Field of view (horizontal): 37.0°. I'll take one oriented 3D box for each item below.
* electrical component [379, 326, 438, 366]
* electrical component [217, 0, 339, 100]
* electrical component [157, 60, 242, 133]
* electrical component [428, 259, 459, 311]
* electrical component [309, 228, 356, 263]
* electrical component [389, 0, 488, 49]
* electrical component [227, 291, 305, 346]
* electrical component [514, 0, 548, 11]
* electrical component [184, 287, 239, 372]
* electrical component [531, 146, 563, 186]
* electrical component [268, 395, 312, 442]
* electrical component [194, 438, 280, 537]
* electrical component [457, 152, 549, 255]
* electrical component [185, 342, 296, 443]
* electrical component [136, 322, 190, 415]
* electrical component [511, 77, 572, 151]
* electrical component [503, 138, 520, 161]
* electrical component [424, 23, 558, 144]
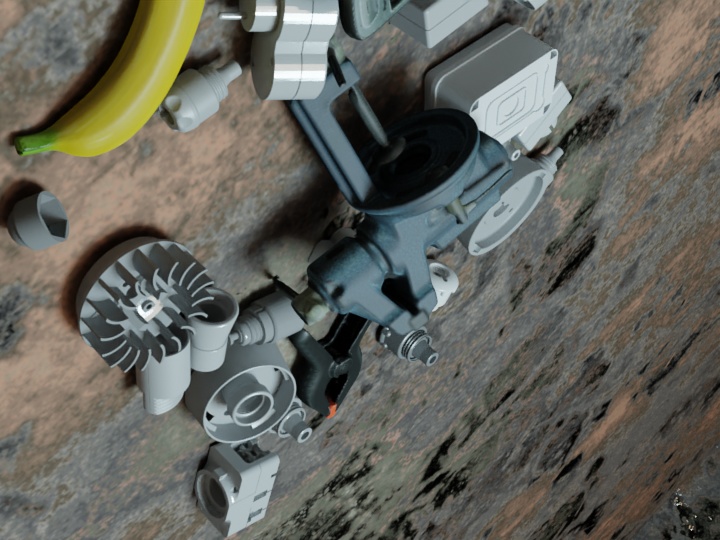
[{"bbox_3d":[0.054,0.075,1.123,0.048,0.062,0.048,-34,146,-27],"label":"electrical component"},{"bbox_3d":[-0.057,-0.175,0.707,0.074,0.052,0.138,-5,131,-23],"label":"electrical component"},{"bbox_3d":[-0.106,-0.120,0.719,0.061,0.035,0.035,-40,149,-22],"label":"electrical component"},{"bbox_3d":[0.069,0.023,1.104,0.048,0.048,0.062,-16,143,-44],"label":"electrical component"},{"bbox_3d":[0.000,0.000,0.971,0.078,0.057,0.058,2,122,-54],"label":"electrical component"},{"bbox_3d":[0.057,-0.221,0.810,0.066,0.047,0.076,-40,148,-18],"label":"electrical component"},{"bbox_3d":[-0.083,0.045,0.926,0.078,0.040,0.040,-24,141,-37],"label":"electrical component"},{"bbox_3d":[0.160,-0.257,0.912,0.077,0.043,0.079,-54,151,6],"label":"electrical component"},{"bbox_3d":[-0.125,0.052,0.879,0.044,0.044,0.065,-26,147,-36],"label":"electrical component"},{"bbox_3d":[0.190,-0.105,1.132,0.061,0.035,0.035,-47,150,-11],"label":"electrical component"},{"bbox_3d":[-0.072,0.138,1.024,0.048,0.062,0.048,-33,146,-27],"label":"electrical component"},{"bbox_3d":[-0.123,0.209,1.047,0.056,0.050,0.089,-20,139,-42],"label":"electrical component"},{"bbox_3d":[0.124,-0.074,1.045,0.108,0.060,0.108,-38,158,-18],"label":"electrical component"},{"bbox_3d":[-0.107,0.104,0.961,0.099,0.064,0.099,-20,135,-21],"label":"electrical component"},{"bbox_3d":[-0.158,0.081,0.864,0.043,0.043,0.081,-29,144,-33],"label":"electrical component"},{"bbox_3d":[0.167,-0.151,1.036,0.065,0.047,0.077,-52,150,3],"label":"electrical component"},{"bbox_3d":[0.122,-0.121,0.994,0.035,0.061,0.035,-34,146,-26],"label":"electrical component"},{"bbox_3d":[0.114,-0.157,0.948,0.113,0.057,0.078,-35,147,-24],"label":"electrical component"}]
